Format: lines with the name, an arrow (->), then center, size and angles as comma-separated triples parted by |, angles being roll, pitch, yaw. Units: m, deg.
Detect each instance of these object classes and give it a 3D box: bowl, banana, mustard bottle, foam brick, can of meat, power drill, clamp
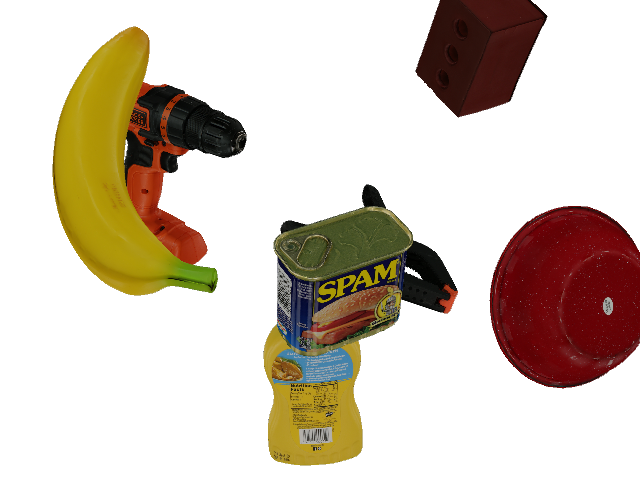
bowl -> 0.228, 0.052, 0.912 | 0.161, 0.162, 0.055 | 0, 5, -21
banana -> -0.109, -0.040, 0.571 | 0.069, 0.198, 0.037 | -9, -37, -15
mustard bottle -> -0.008, 0.128, 1.059 | 0.096, 0.192, 0.058 | -2, 22, -1
foam brick -> 0.107, -0.132, 0.724 | 0.051, 0.053, 0.078 | -22, -32, -29
can of meat -> 0.016, 0.032, 0.808 | 0.102, 0.084, 0.057 | -18, 44, -23
power drill -> -0.154, -0.067, 1.102 | 0.185, 0.188, 0.057 | 24, 35, 29
clamp -> 0.066, 0.016, 1.239 | 0.164, 0.036, 0.210 | -20, 50, -38
